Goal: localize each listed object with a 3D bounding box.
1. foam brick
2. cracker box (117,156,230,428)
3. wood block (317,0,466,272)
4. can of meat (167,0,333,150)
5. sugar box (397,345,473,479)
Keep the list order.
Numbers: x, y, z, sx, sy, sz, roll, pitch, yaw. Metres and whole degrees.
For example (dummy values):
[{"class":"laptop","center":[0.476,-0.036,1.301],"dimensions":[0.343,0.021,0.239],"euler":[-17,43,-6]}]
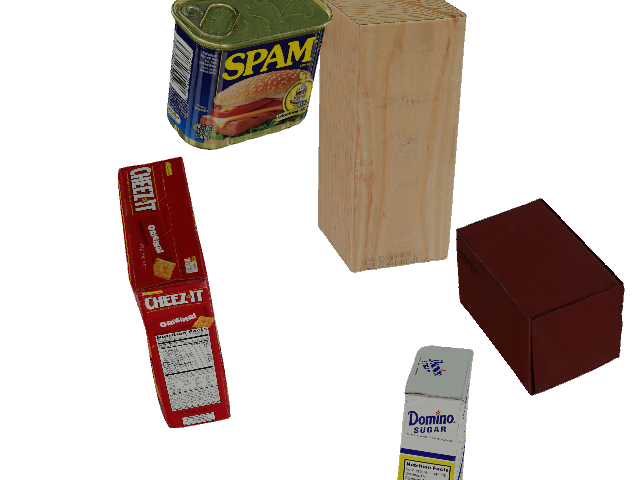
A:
[{"class":"foam brick","center":[0.107,0.026,0.529],"dimensions":[0.051,0.053,0.078],"euler":[-19,41,-11]},{"class":"cracker box","center":[-0.142,0.054,1.034],"dimensions":[0.072,0.164,0.214],"euler":[-11,-43,-7]},{"class":"wood block","center":[0.054,-0.090,0.863],"dimensions":[0.090,0.206,0.091],"euler":[-8,29,-16]},{"class":"can of meat","center":[-0.049,-0.114,0.695],"dimensions":[0.101,0.084,0.057],"euler":[-19,51,-32]},{"class":"sugar box","center":[0.076,0.170,0.743],"dimensions":[0.048,0.176,0.093],"euler":[4,15,11]}]
